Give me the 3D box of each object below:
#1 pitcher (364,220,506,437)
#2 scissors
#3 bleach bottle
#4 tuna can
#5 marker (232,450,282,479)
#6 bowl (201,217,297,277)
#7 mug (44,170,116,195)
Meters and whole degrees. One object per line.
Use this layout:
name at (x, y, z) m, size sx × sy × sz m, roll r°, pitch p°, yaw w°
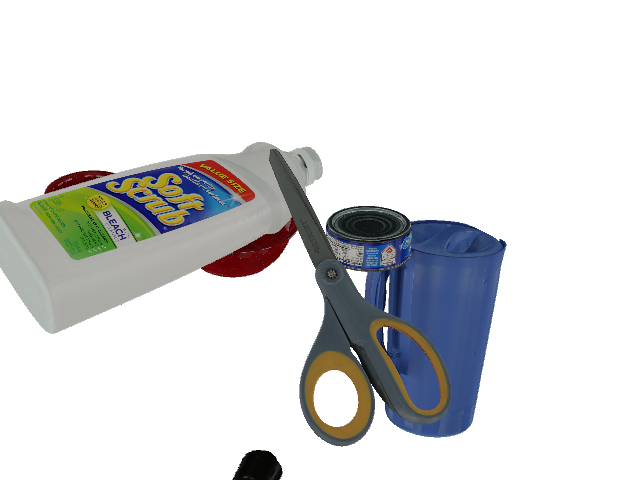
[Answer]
pitcher at (0.130, 0.106, 1.258) m, size 0.149 × 0.243 × 0.145 m, roll 7°, pitch 18°, yaw 10°
scissors at (-0.004, 0.039, 0.645) m, size 0.096 × 0.202 × 0.016 m, roll -36°, pitch -20°, yaw -14°
bleach bottle at (-0.111, -0.022, 0.803) m, size 0.250 × 0.068 × 0.103 m, roll -25°, pitch 56°, yaw -29°
tuna can at (0.047, -0.003, 1.050) m, size 0.086 × 0.034 × 0.086 m, roll 0°, pitch 25°, yaw 0°
marker at (-0.041, 0.121, 0.420) m, size 0.020 × 0.020 × 0.121 m, roll 0°, pitch 23°, yaw 18°
bowl at (-0.108, 0.001, 1.321) m, size 0.162 × 0.055 × 0.162 m, roll 1°, pitch 27°, yaw -1°
mug at (-0.231, -0.007, 1.067) m, size 0.093 × 0.081 × 0.117 m, roll 10°, pitch 33°, yaw 7°
